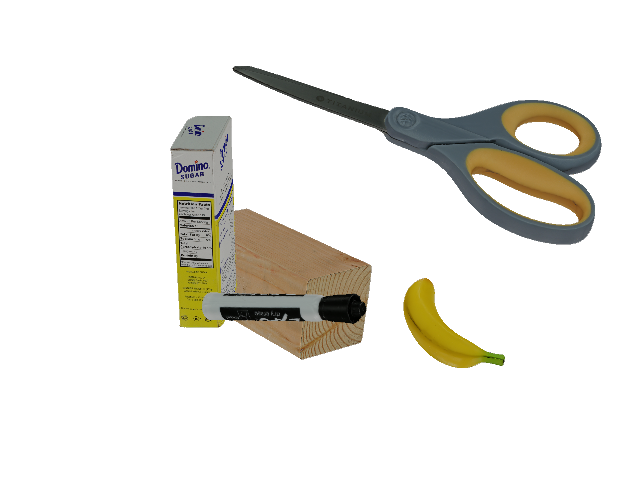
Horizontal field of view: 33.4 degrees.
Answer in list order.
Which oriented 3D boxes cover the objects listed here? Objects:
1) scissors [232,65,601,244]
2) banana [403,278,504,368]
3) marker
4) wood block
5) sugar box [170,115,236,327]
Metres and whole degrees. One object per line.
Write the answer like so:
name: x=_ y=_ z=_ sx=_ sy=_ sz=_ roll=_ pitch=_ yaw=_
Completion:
scissors: x=0.061 y=-0.067 z=0.562 sx=0.202 sy=0.016 sz=0.096 roll=34 pitch=56 yaw=18
banana: x=0.132 y=0.096 z=1.209 sx=0.069 sy=0.037 sz=0.198 roll=6 pitch=23 yaw=-24
marker: x=-0.025 y=0.044 z=0.695 sx=0.121 sy=0.020 sz=0.020 roll=-1 pitch=-1 yaw=33
wood block: x=-0.052 y=0.042 z=1.150 sx=0.090 sy=0.090 sz=0.206 roll=-11 pitch=25 yaw=-41
sugar box: x=-0.106 y=-0.017 z=0.977 sx=0.048 sy=0.176 sz=0.093 roll=0 pitch=24 yaw=5
